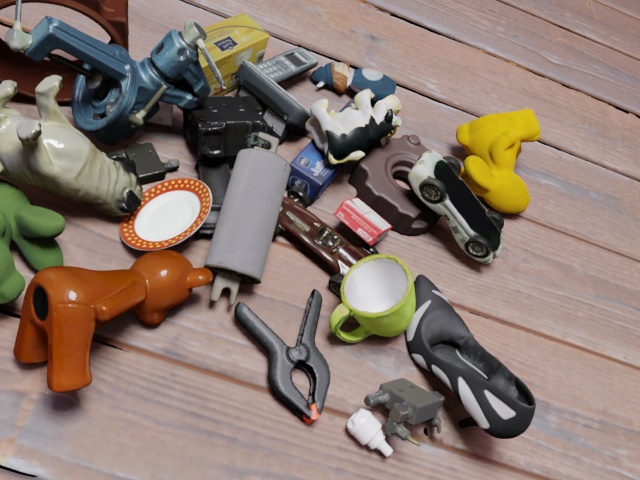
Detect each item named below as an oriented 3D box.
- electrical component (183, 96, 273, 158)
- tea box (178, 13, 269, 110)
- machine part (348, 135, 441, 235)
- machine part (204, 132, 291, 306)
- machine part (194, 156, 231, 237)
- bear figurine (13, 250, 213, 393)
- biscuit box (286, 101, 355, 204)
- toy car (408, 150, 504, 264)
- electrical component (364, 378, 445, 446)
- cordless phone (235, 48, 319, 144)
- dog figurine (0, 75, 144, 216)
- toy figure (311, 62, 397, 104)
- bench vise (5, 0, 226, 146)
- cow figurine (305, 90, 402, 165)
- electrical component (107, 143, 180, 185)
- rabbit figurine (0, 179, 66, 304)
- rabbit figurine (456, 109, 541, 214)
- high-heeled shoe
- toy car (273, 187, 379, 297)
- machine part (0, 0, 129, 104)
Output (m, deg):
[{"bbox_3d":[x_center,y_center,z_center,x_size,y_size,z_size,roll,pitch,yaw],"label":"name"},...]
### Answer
[{"bbox_3d":[-0.145,-0.177,0.813,0.115,0.058,0.134,-7,37,-26],"label":"electrical component"},{"bbox_3d":[-0.171,-0.289,0.876,0.068,0.098,0.169,44,53,10],"label":"tea box"},{"bbox_3d":[0.139,-0.095,0.883,0.179,0.056,0.179,9,57,-14],"label":"machine part"},{"bbox_3d":[-0.094,-0.031,0.717,0.079,0.079,0.243,17,72,-8],"label":"machine part"},{"bbox_3d":[-0.150,-0.066,0.774,0.084,0.039,0.139,-2,61,-15],"label":"machine part"},{"bbox_3d":[-0.230,0.077,0.623,0.120,0.131,0.196,18,12,34],"label":"bear figurine"},{"bbox_3d":[0.019,-0.144,0.869,0.063,0.059,0.203,35,54,5],"label":"biscuit box"},{"bbox_3d":[0.213,-0.049,0.822,0.201,0.056,0.073,48,55,-15],"label":"toy car"},{"bbox_3d":[0.110,0.210,0.665,0.078,0.045,0.102,19,12,37],"label":"electrical component"},{"bbox_3d":[-0.043,-0.257,0.911,0.147,0.088,0.184,41,50,9],"label":"cordless phone"},{"bbox_3d":[-0.336,-0.089,0.671,0.173,0.190,0.121,3,57,19],"label":"dog figurine"},{"bbox_3d":[0.061,-0.292,0.985,0.154,0.057,0.064,15,16,-8],"label":"toy figure"},{"bbox_3d":[-0.262,-0.217,0.683,0.240,0.224,0.129,18,53,-56],"label":"bench vise"},{"bbox_3d":[0.068,-0.172,0.825,0.167,0.068,0.098,-18,71,-25],"label":"cow figurine"},{"bbox_3d":[-0.254,-0.113,0.777,0.094,0.021,0.063,-19,65,-27],"label":"electrical component"},{"bbox_3d":[-0.378,-0.013,0.616,0.159,0.121,0.170,12,41,-16],"label":"rabbit figurine"},{"bbox_3d":[0.309,-0.128,0.932,0.162,0.122,0.173,-7,80,-20],"label":"rabbit figurine"},{"bbox_3d":[0.187,0.132,0.695,0.086,0.145,0.249,-4,61,-23],"label":"high-heeled shoe"},{"bbox_3d":[-0.002,-0.002,0.776,0.202,0.053,0.089,41,58,8],"label":"toy car"},{"bbox_3d":[-0.368,-0.280,0.736,0.201,0.201,0.087,-5,62,-22],"label":"machine part"}]
